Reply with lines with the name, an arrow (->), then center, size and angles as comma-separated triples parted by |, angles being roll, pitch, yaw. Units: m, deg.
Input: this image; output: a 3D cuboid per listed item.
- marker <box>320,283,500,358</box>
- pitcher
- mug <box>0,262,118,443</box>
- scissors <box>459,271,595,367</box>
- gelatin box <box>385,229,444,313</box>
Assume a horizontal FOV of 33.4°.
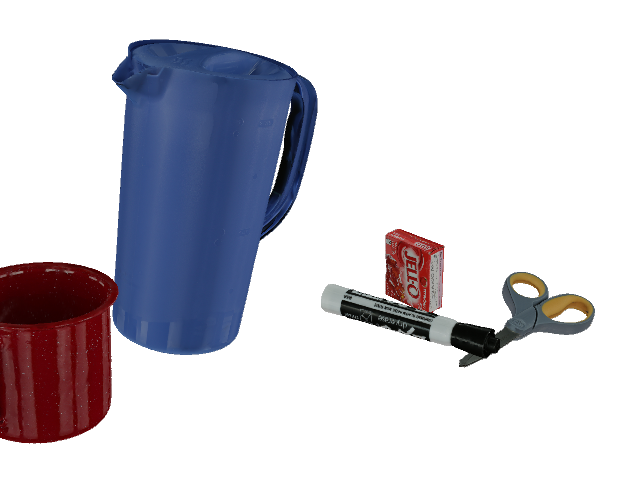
marker -> 0.056, 0.051, 0.672 | 0.121, 0.020, 0.020 | 14, 7, 29
pitcher -> -0.094, -0.036, 0.874 | 0.149, 0.243, 0.145 | 11, 19, 2
mug -> -0.173, 0.072, 0.632 | 0.093, 0.081, 0.117 | 12, 23, 22
scissors -> 0.167, 0.067, 0.962 | 0.201, 0.016, 0.096 | -8, 37, -38
gelatin box -> 0.115, 0.038, 1.319 | 0.030, 0.089, 0.073 | -25, 35, -37
